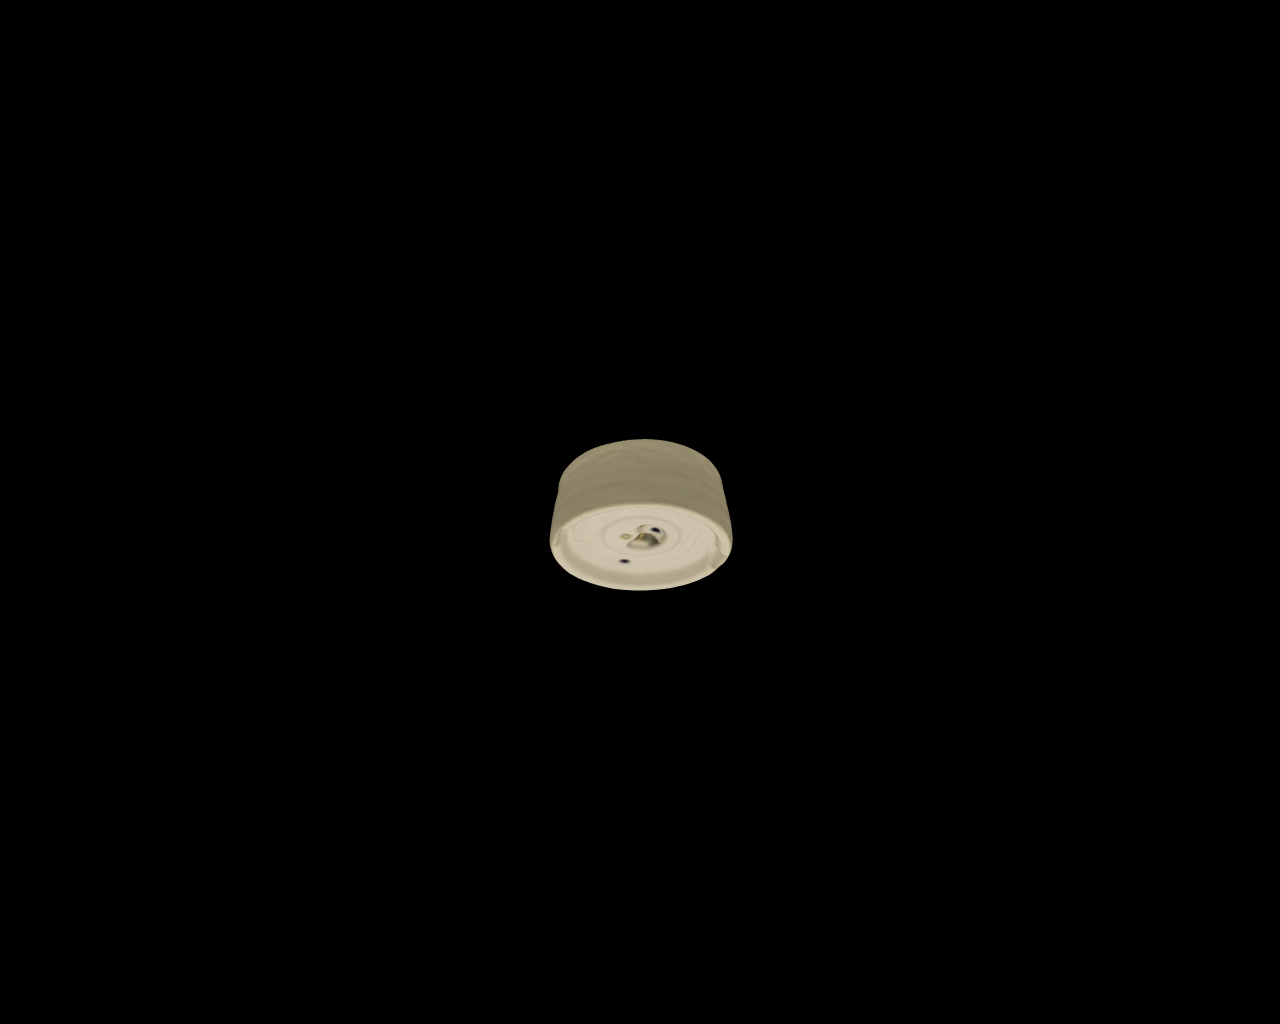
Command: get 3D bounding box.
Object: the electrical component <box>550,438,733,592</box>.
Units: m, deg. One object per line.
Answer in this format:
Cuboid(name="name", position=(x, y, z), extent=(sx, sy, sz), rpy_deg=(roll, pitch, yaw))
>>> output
Cuboid(name="electrical component", position=(0.001, -0.003, 0.650), extent=(0.108, 0.060, 0.108), rpy_deg=(0, -31, 0))
